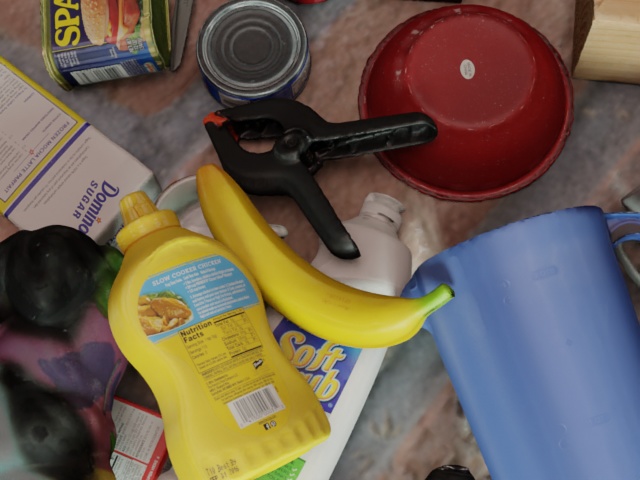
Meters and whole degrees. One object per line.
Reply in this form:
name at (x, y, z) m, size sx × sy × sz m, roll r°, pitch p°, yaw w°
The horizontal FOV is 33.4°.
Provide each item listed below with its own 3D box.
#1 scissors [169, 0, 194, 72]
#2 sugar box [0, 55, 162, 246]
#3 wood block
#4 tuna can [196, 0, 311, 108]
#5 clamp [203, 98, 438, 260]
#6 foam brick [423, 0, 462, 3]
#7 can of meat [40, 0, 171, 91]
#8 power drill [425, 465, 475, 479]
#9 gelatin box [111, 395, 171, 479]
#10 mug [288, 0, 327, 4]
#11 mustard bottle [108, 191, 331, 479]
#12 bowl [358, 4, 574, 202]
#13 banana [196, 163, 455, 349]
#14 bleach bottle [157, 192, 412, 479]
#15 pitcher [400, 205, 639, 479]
scissors at (-0.083, -0.231, 0.842) m, size 0.096 × 0.016 × 0.202 m, roll -10°, pitch 73°, yaw 1°
sugar box at (-0.213, -0.060, 0.785) m, size 0.176 × 0.048 × 0.093 m, roll 38°, pitch 79°, yaw 9°
wood block at (0.293, -0.164, 0.764) m, size 0.206 × 0.090 × 0.091 m, roll 6°, pitch 73°, yaw 5°
tuna can at (-0.050, -0.140, 0.804) m, size 0.086 × 0.034 × 0.086 m, roll -1°, pitch 73°, yaw 3°
clamp at (-0.005, -0.065, 0.753) m, size 0.172 × 0.039 × 0.120 m, roll 31°, pitch 66°, yaw 31°
foam brick at (0.074, -0.217, 0.811) m, size 0.078 × 0.053 × 0.051 m, roll 5°, pitch 74°, yaw 3°
can of meat at (-0.160, -0.170, 0.802) m, size 0.084 × 0.057 × 0.102 m, roll -8°, pitch 73°, yaw 7°
power drill at (0.012, 0.221, 0.642) m, size 0.187 × 0.057 × 0.184 m, roll 12°, pitch 80°, yaw -21°
gelatin box at (-0.146, 0.143, 0.727) m, size 0.089 × 0.030 × 0.073 m, roll 20°, pitch 76°, yaw 12°
mug at (-0.018, -0.240, 0.807) m, size 0.093 × 0.081 × 0.117 m, roll -42°, pitch 76°, yaw -9°
mustard bottle at (-0.075, 0.055, 0.653) m, size 0.096 × 0.058 × 0.192 m, roll -20°, pitch 75°, yaw -34°
bowl at (0.108, -0.112, 0.776) m, size 0.162 × 0.055 × 0.162 m, roll -1°, pitch 73°, yaw 3°
banana at (-0.009, 0.019, 0.688) m, size 0.198 × 0.037 × 0.069 m, roll 27°, pitch 95°, yaw 22°
bleach bottle at (-0.012, 0.078, 0.724) m, size 0.102 × 0.068 × 0.250 m, roll 23°, pitch 74°, yaw 9°
pitcher at (0.165, 0.105, 0.670) m, size 0.144 × 0.149 × 0.243 m, roll -8°, pitch 74°, yaw -39°
